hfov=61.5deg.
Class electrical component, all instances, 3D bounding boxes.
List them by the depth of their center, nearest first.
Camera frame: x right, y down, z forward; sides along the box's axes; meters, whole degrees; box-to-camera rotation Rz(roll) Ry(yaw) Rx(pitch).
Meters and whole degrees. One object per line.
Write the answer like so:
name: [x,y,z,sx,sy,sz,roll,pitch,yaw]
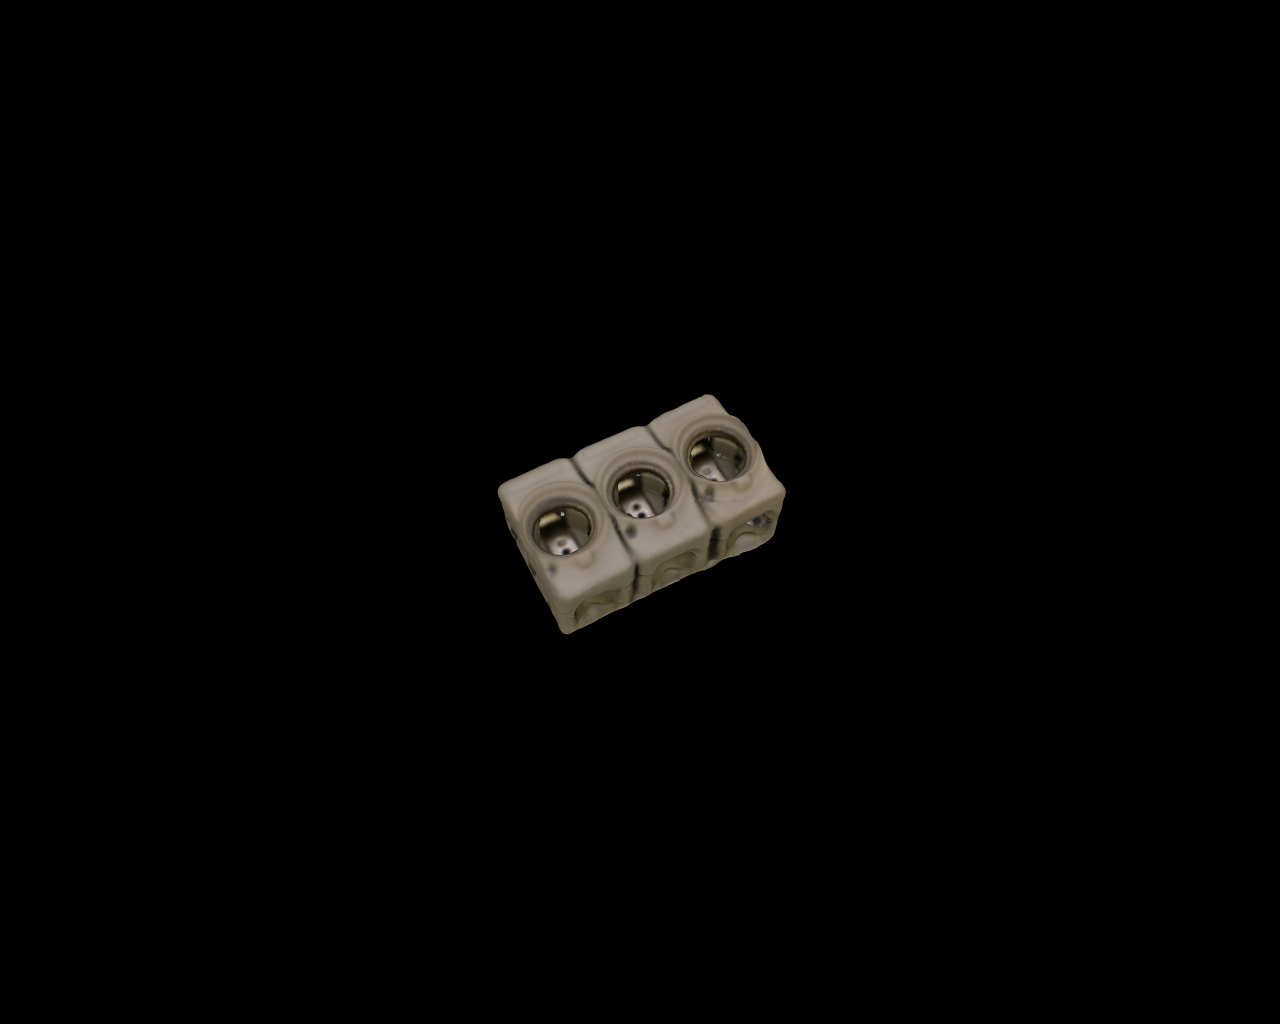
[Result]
electrical component: [0.001,-0.003,0.650,0.150,0.089,0.061,-25,-27,-14]
